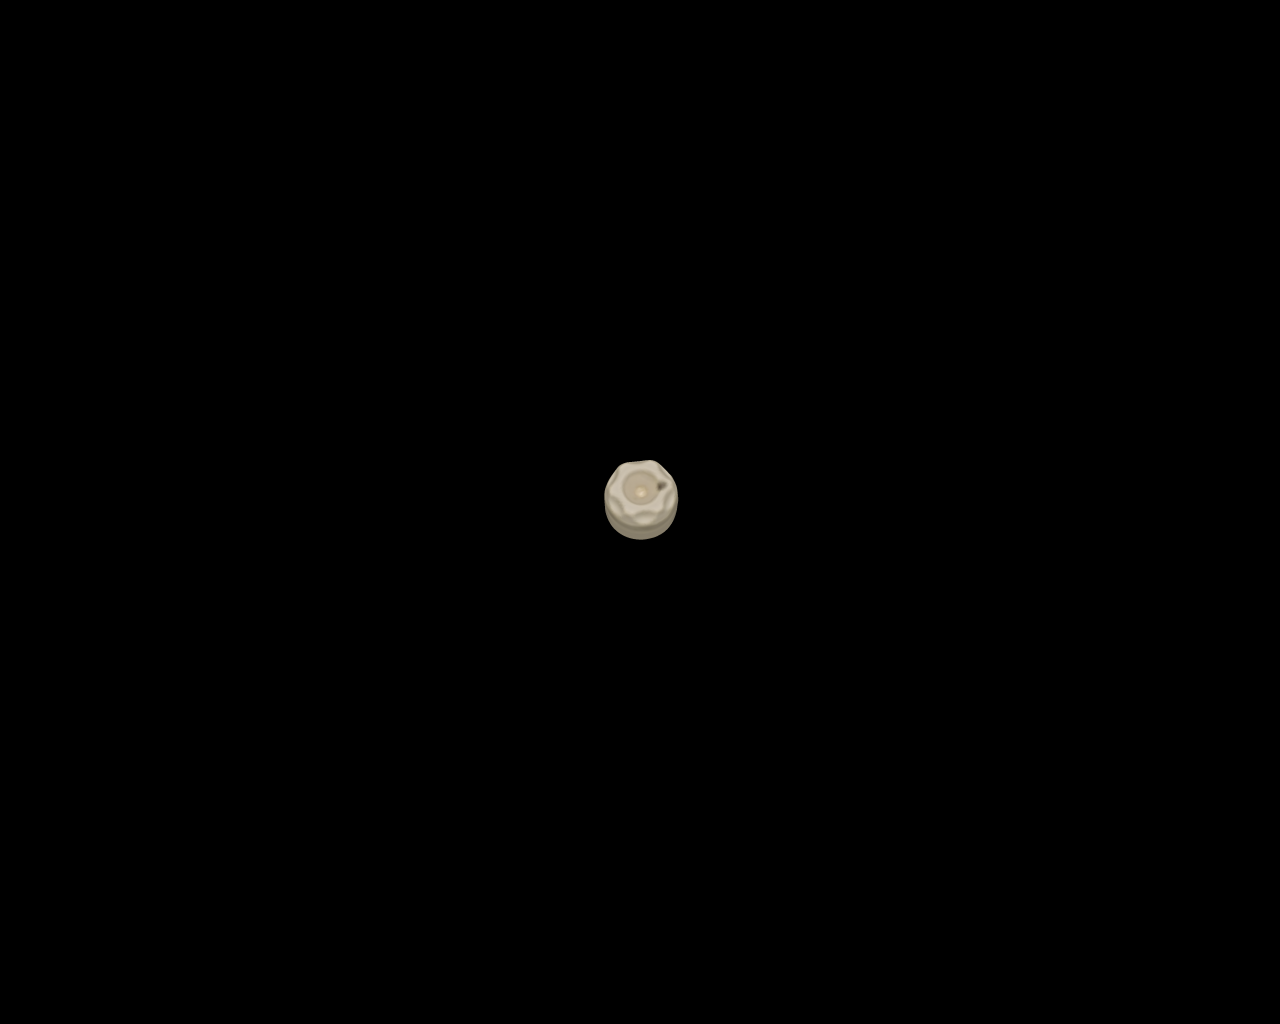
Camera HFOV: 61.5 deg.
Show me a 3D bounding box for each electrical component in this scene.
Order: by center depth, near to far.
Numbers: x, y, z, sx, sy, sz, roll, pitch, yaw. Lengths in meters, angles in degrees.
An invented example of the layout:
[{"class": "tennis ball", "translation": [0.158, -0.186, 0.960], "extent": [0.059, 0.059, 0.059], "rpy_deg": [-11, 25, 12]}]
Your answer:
[{"class": "electrical component", "translation": [0.001, -0.003, 0.650], "extent": [0.043, 0.043, 0.062], "rpy_deg": [0, -24, 0]}]
